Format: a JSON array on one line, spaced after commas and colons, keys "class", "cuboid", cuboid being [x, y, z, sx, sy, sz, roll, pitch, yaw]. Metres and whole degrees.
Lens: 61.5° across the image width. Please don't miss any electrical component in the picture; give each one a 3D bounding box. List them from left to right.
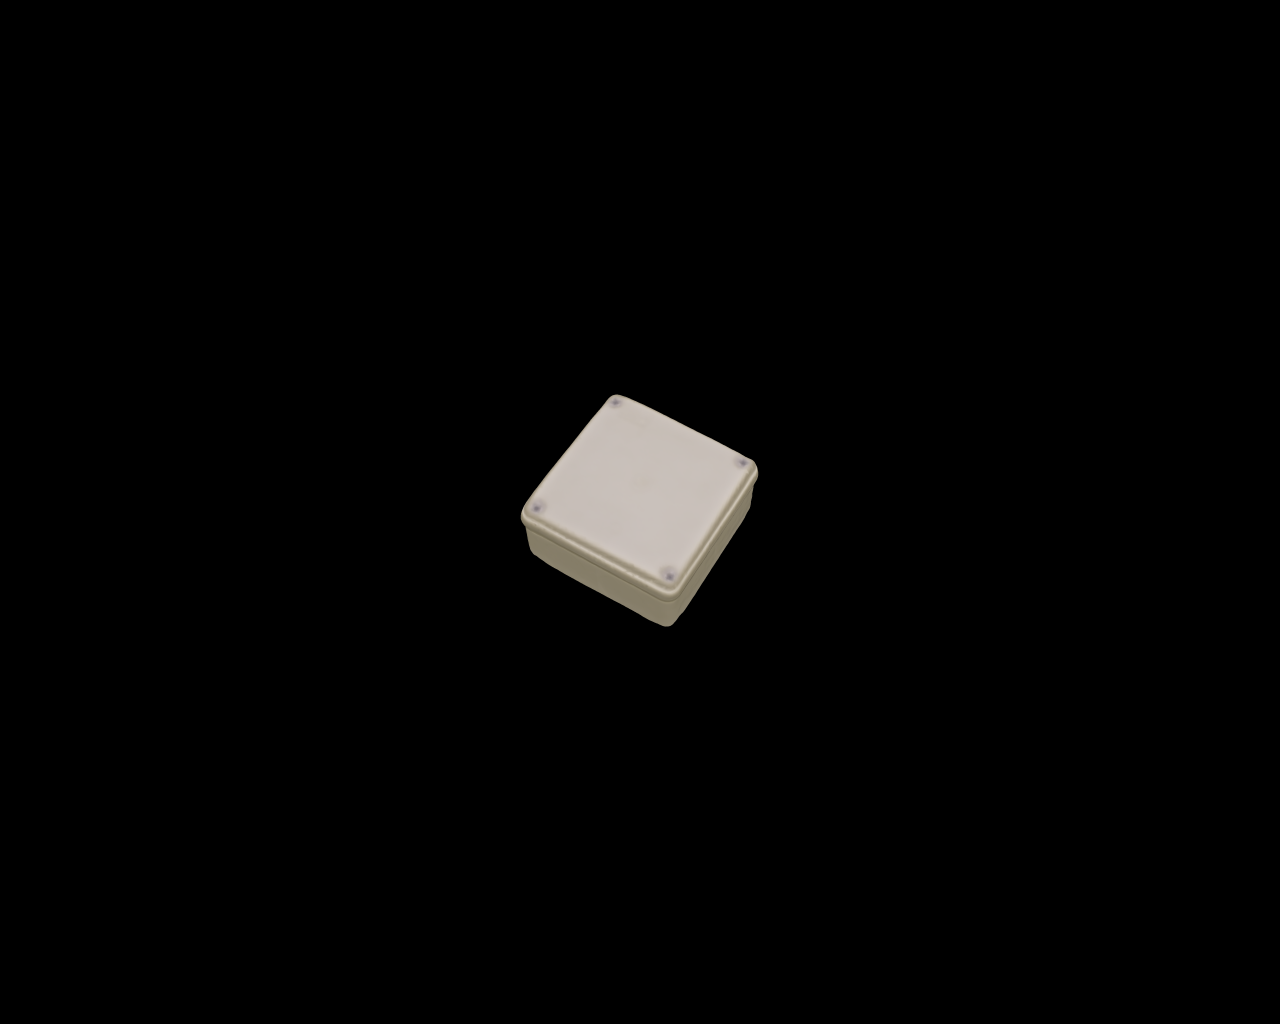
[{"class": "electrical component", "cuboid": [0.001, -0.003, 0.650, 0.109, 0.109, 0.056, 28, -28, 16]}]
